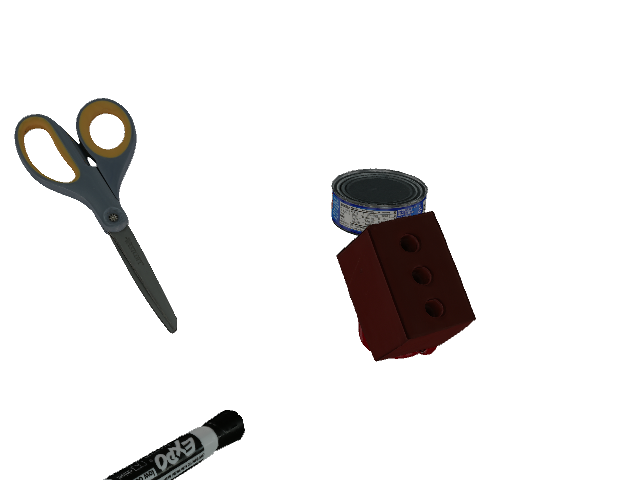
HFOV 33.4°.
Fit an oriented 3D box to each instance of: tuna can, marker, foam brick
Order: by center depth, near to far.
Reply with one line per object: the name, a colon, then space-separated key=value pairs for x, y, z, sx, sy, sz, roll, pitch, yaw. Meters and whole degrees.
marker: x=-0.079 y=0.116 z=0.560 sx=0.020 sy=0.020 sz=0.120 roll=0 pitch=12 yaw=32
foam brick: x=0.054 y=0.030 z=0.681 sx=0.052 sy=0.078 sz=0.051 roll=-13 pitch=-16 yaw=-29
tuna can: x=0.052 y=-0.033 z=0.956 sx=0.086 sy=0.034 sz=0.086 roll=1 pitch=25 yaw=-1

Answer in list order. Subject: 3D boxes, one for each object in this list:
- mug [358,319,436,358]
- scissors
mug: x=0.087 y=0.077 z=1.126 sx=0.093 sy=0.081 sz=0.117 roll=-22 pitch=40 yaw=-25
scissors: x=-0.140 y=-0.031 z=0.777 sx=0.096 sy=0.202 sz=0.016 roll=-41 pitch=-16 yaw=-23
